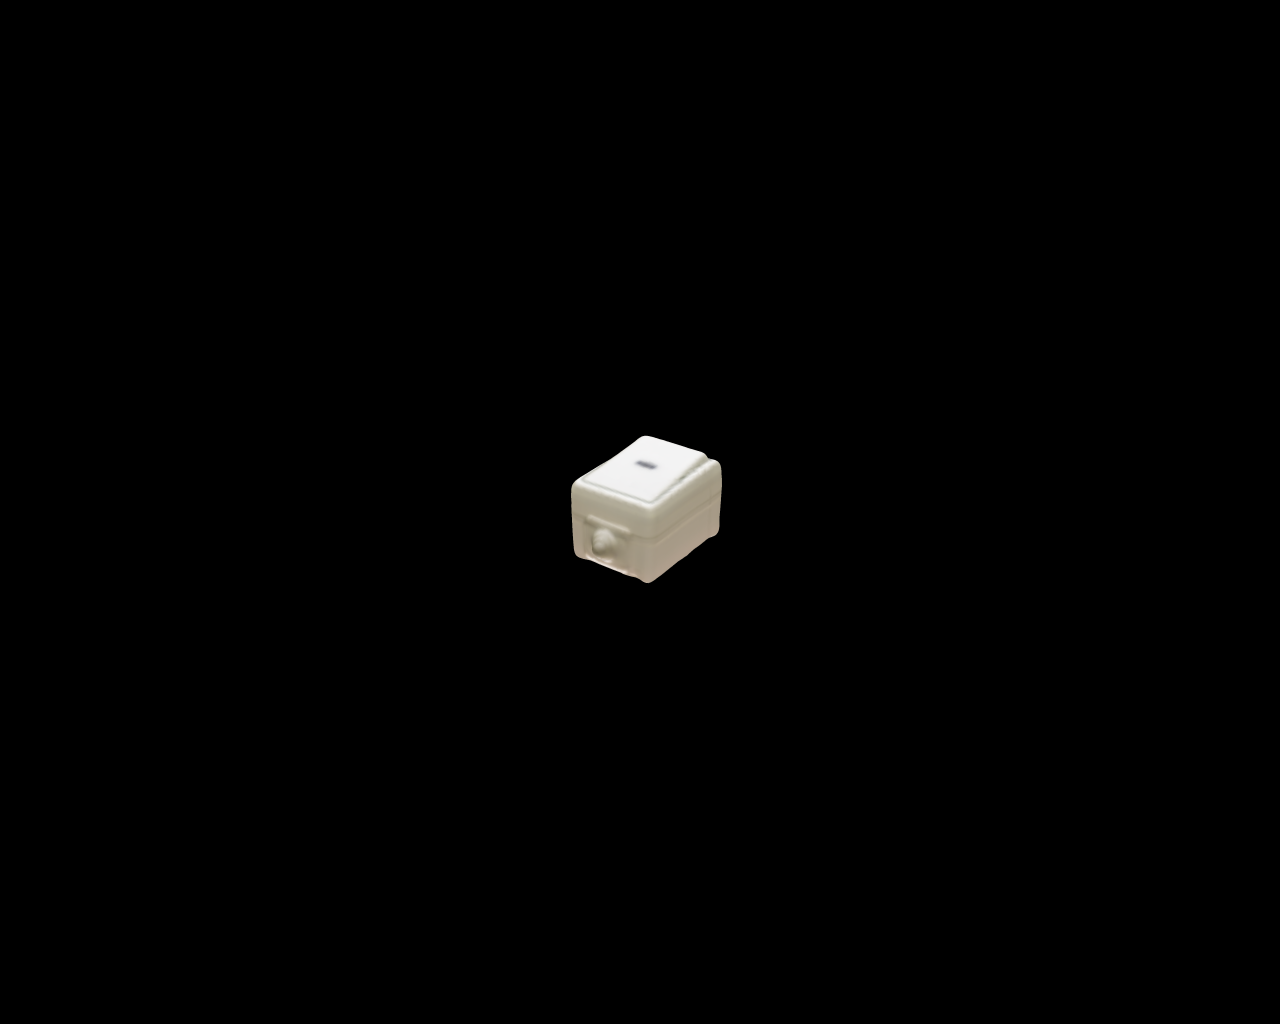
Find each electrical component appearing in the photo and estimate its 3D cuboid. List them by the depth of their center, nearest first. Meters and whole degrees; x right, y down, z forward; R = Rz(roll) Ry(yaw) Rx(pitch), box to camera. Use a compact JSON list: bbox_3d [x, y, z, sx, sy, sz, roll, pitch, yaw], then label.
[{"bbox_3d":[0.001,-0.003,0.650,0.062,0.061,0.096,20,35,31],"label":"electrical component"}]
